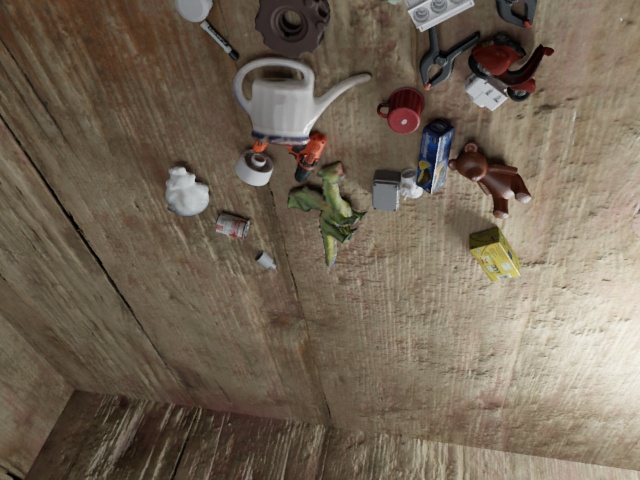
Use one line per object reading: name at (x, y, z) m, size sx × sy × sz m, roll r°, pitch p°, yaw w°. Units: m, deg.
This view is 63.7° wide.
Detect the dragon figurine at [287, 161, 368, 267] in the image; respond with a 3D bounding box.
dragon figurine at (0.005, -0.082, 1.622) m, size 0.243 × 0.125 × 0.401 m, roll 35°, pitch 136°, yaw 5°

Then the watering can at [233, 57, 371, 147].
watering can at (-0.053, -0.344, 1.310) m, size 0.348 × 0.106 × 0.220 m, roll 7°, pitch 115°, yaw 4°

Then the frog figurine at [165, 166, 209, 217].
frog figurine at (-0.422, -0.157, 1.638) m, size 0.138 × 0.125 × 0.155 m, roll -9°, pitch 133°, yaw -22°
